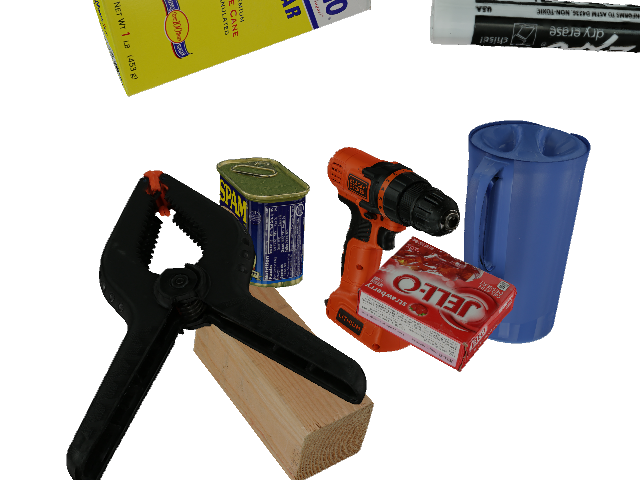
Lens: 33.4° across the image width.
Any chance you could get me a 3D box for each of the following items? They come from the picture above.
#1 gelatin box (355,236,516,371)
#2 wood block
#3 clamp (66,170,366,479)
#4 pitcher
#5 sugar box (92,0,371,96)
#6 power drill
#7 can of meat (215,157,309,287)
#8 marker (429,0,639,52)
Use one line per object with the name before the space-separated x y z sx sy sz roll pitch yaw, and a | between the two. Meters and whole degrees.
gelatin box | 0.081 0.042 0.751 0.089 0.030 0.073 27 46 24
wood block | -0.044 0.147 1.160 0.090 0.090 0.206 -20 51 -30
clamp | -0.068 0.036 0.626 0.164 0.210 0.036 -11 -41 -2
pitcher | 0.220 -0.005 1.220 0.149 0.243 0.145 -1 25 -6
sugar box | -0.053 -0.163 0.672 0.176 0.048 0.093 -21 -35 -11
power drill | 0.067 0.014 1.077 0.057 0.188 0.185 -8 25 -31
can of meat | -0.051 -0.016 0.907 0.057 0.084 0.102 -7 23 -23
marker | 0.102 -0.081 0.403 0.121 0.020 0.020 3 0 2
